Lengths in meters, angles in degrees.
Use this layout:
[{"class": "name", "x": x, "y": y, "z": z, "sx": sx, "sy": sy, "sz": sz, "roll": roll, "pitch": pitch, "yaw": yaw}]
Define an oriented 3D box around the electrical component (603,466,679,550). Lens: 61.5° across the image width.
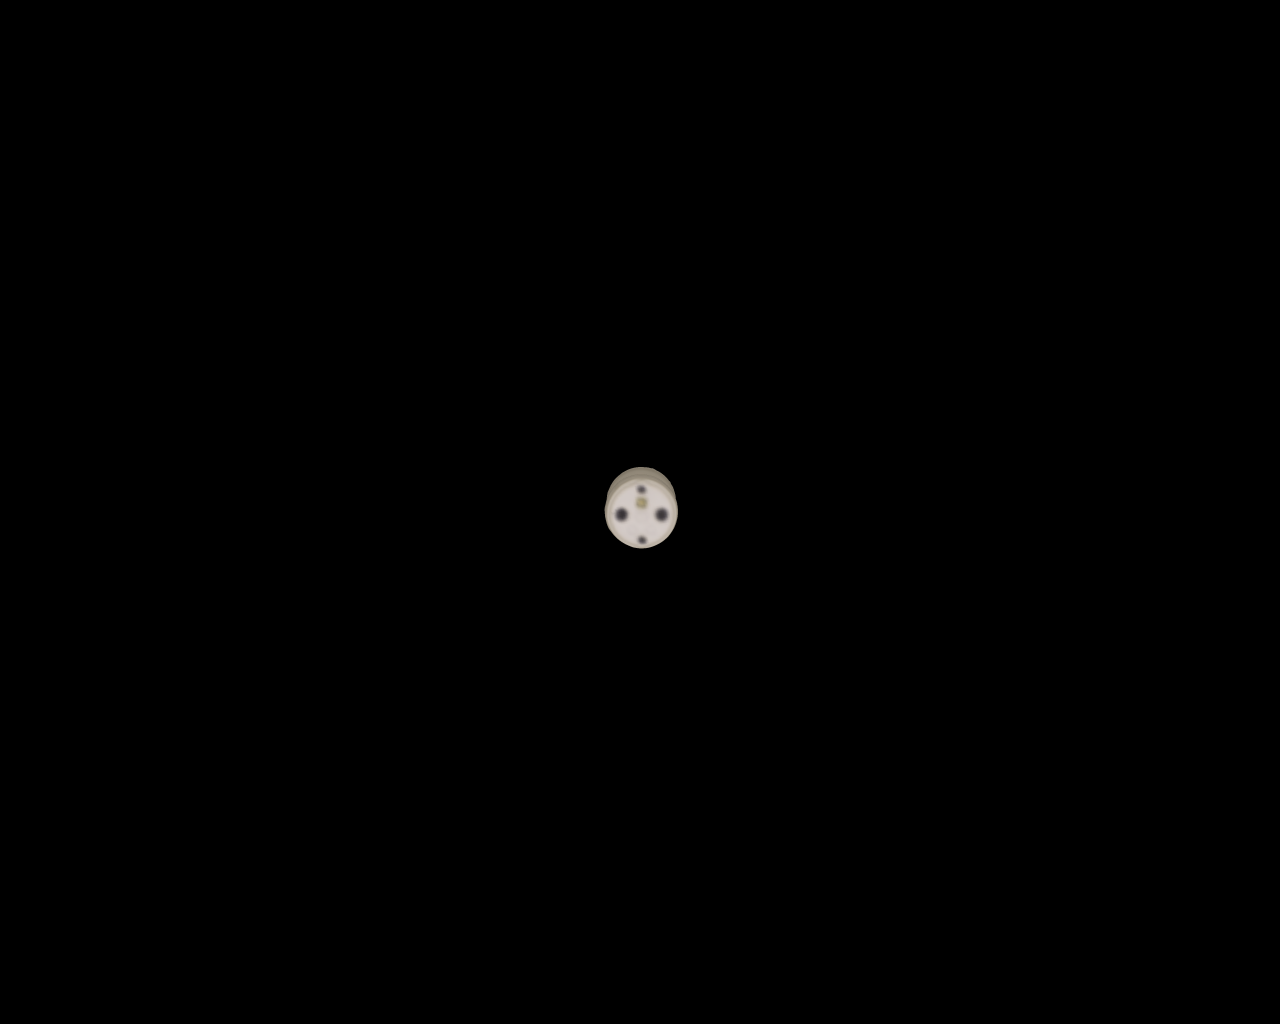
[{"class": "electrical component", "x": 0.001, "y": -0.003, "z": 0.650, "sx": 0.045, "sy": 0.044, "sz": 0.055, "roll": 0, "pitch": 9, "yaw": 0}]
